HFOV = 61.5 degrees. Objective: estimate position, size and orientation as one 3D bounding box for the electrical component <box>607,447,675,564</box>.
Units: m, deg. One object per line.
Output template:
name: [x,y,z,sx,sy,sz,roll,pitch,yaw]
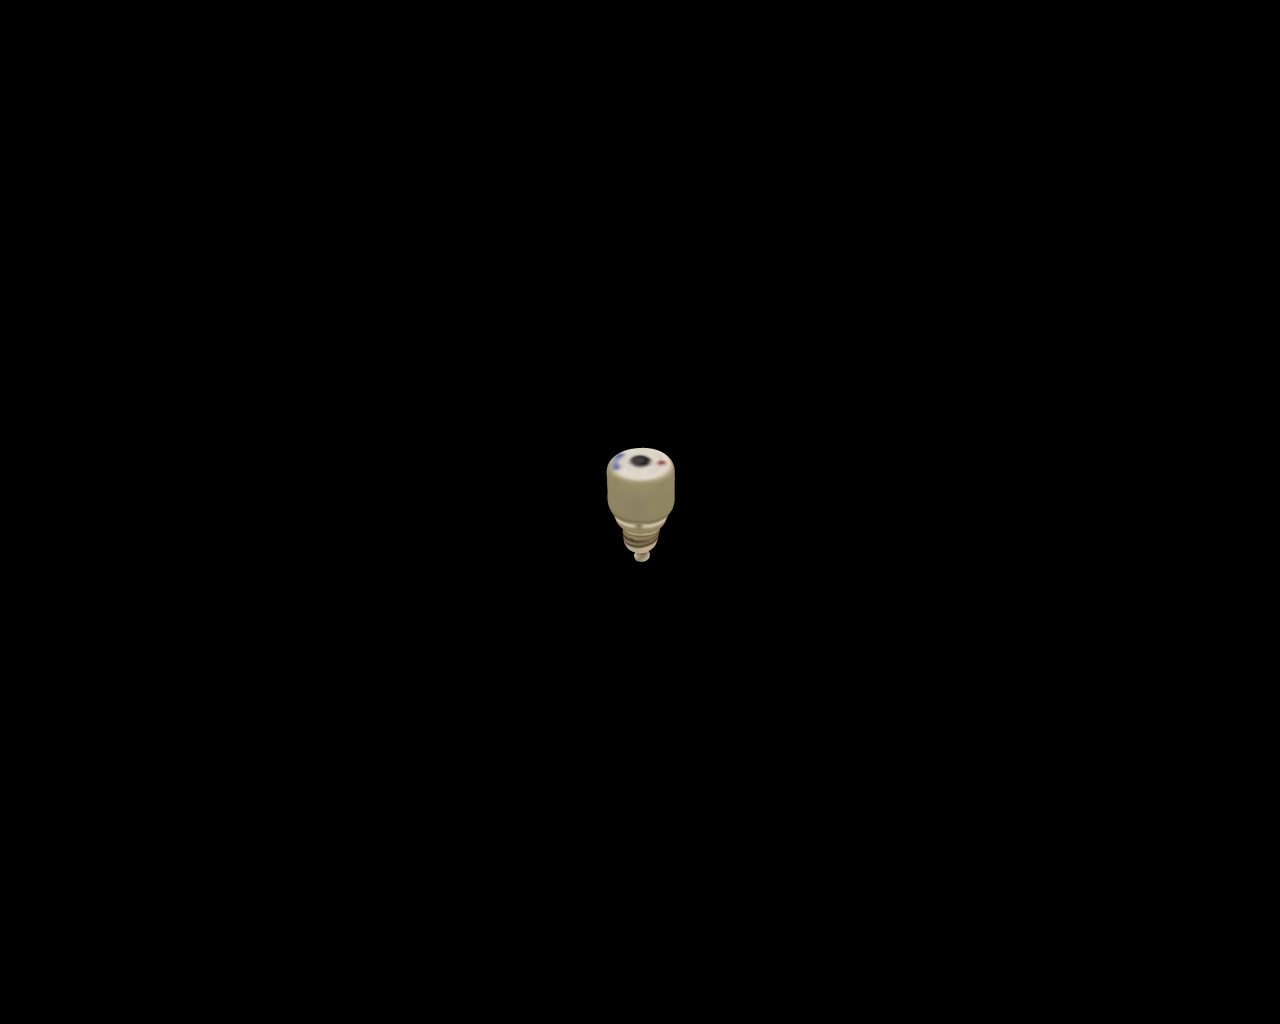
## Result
electrical component: [0.001,-0.003,0.650,0.040,0.078,0.040,0,36,0]
